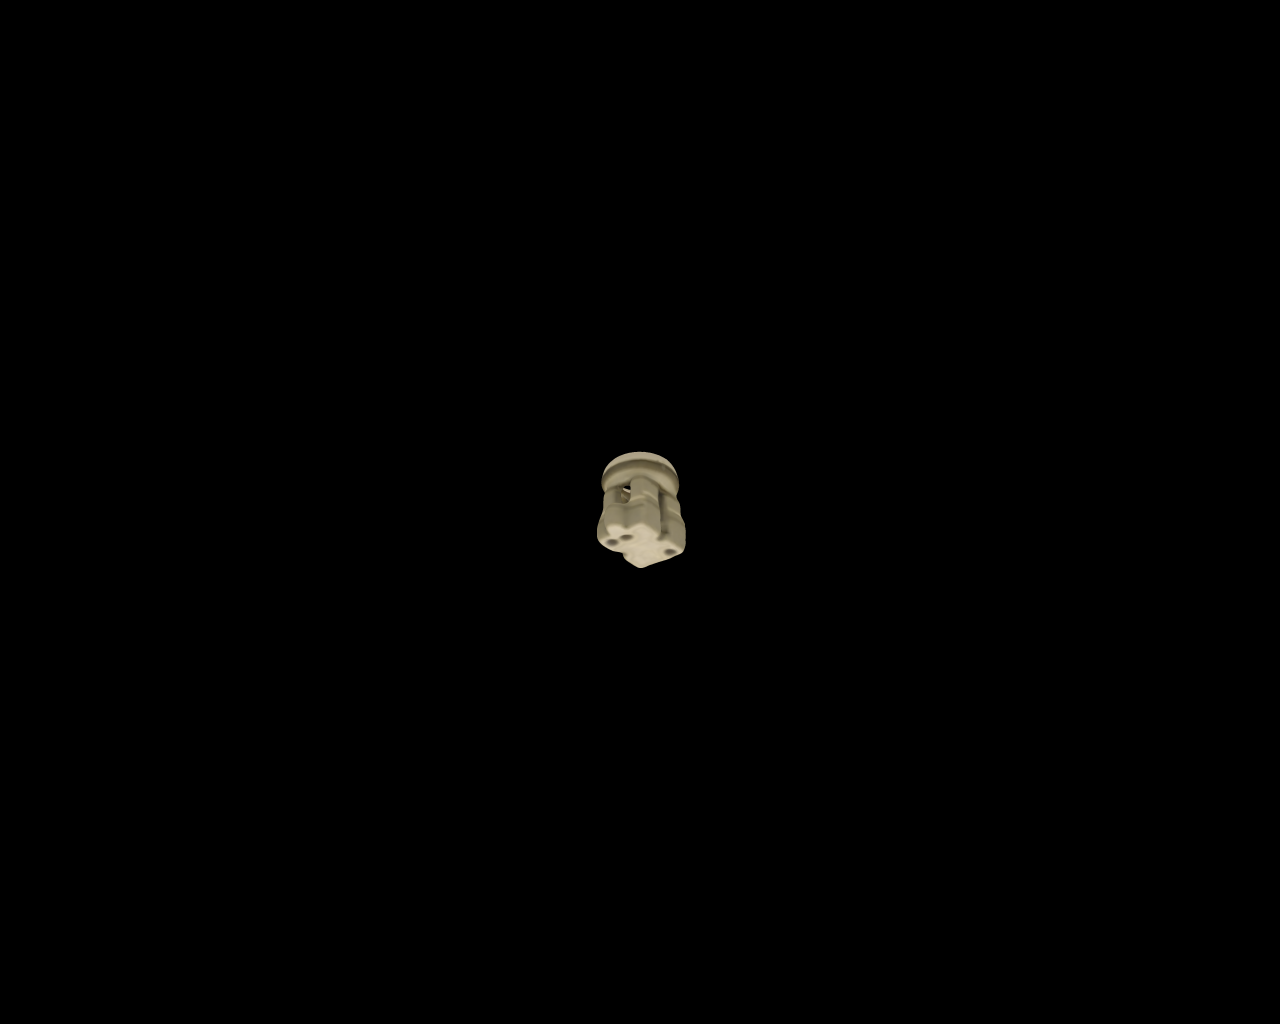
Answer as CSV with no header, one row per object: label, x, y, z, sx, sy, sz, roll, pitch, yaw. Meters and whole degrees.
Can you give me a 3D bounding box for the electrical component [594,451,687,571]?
electrical component,0.001,-0.003,0.650,0.048,0.055,0.066,-22,-39,30
